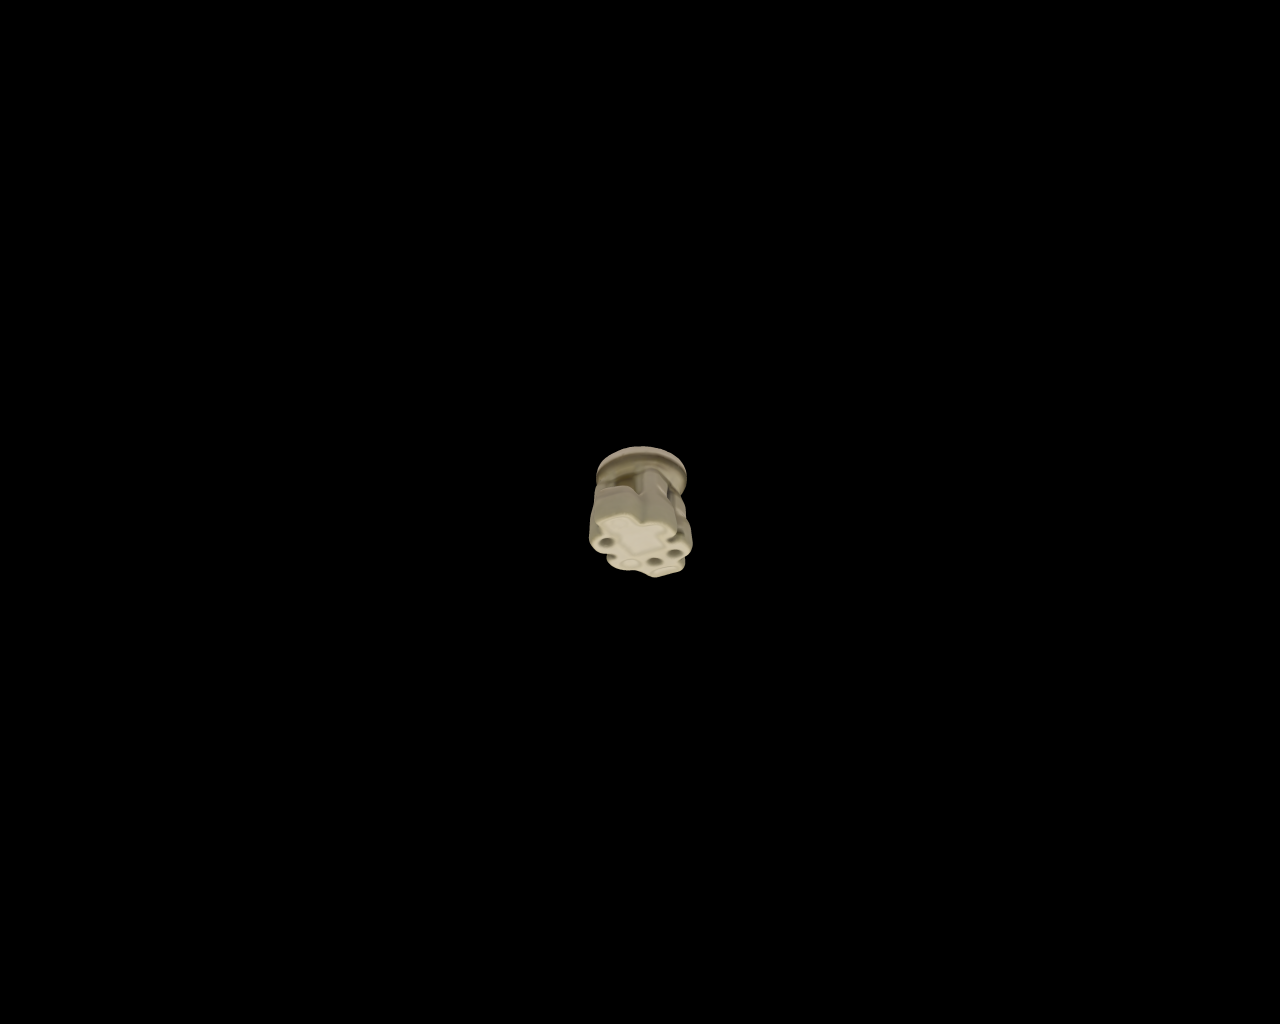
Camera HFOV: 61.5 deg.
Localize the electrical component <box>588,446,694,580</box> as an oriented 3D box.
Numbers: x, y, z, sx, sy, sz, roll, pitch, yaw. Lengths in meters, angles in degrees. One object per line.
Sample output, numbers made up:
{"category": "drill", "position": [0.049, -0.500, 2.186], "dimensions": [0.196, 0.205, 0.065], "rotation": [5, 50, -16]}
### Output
{"category": "electrical component", "position": [0.001, -0.003, 0.650], "dimensions": [0.058, 0.057, 0.078], "rotation": [-16, -37, 22]}
